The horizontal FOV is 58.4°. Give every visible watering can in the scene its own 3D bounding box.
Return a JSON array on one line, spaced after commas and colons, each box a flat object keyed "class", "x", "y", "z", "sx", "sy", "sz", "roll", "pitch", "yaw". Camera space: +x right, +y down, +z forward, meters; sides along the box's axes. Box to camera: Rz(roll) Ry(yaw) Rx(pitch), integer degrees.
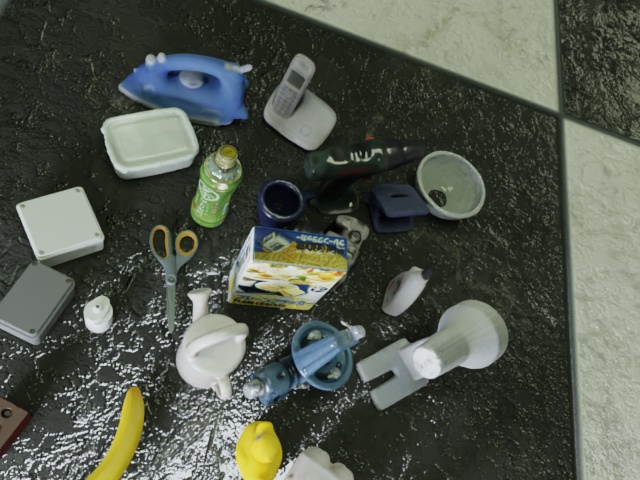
[{"class": "watering can", "x": -0.174, "y": 0.163, "z": 0.911, "sx": 0.101, "sy": 0.193, "sz": 0.173, "roll": -36, "pitch": 83, "yaw": -29}]

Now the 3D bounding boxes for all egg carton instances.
[{"class": "egg carton", "x": -0.017, "y": 0.419, "z": 0.926, "sx": 0.107, "sy": 0.069, "sz": 0.150, "roll": 36, "pitch": 60, "yaw": -2}]

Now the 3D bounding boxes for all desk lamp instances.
[{"class": "desk lamp", "x": 0.202, "y": 0.206, "z": 1.019, "sx": 0.204, "sy": 0.213, "sz": 0.118, "roll": -23, "pitch": 76, "yaw": -27}]

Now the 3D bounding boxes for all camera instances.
[{"class": "camera", "x": 0.010, "y": 0.004, "z": 1.105, "sx": 0.137, "sy": 0.100, "sz": 0.143, "roll": 30, "pitch": 60, "yaw": -5}]

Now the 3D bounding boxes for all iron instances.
[{"class": "iron", "x": -0.260, "y": -0.318, "z": 1.128, "sx": 0.259, "sy": 0.141, "sz": 0.118, "roll": 5, "pitch": 65, "yaw": -18}]

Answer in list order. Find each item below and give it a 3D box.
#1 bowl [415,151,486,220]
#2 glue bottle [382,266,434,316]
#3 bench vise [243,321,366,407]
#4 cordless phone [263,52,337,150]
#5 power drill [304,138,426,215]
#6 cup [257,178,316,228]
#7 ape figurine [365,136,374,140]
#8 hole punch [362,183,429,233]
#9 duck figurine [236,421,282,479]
[{"class": "bowl", "x": 0.276, "y": -0.109, "z": 1.270, "sx": 0.168, "sy": 0.074, "sz": 0.167, "roll": 8, "pitch": 64, "yaw": -17}, {"class": "glue bottle", "x": 0.172, "y": 0.086, "z": 1.086, "sx": 0.037, "sy": 0.173, "sz": 0.078, "roll": 22, "pitch": 61, "yaw": -9}, {"class": "bench vise", "x": -0.014, "y": 0.208, "z": 0.935, "sx": 0.121, "sy": 0.219, "sz": 0.208, "roll": 46, "pitch": 60, "yaw": 4}, {"class": "cordless phone", "x": -0.027, "y": -0.284, "z": 1.173, "sx": 0.147, "sy": 0.185, "sz": 0.094, "roll": 33, "pitch": 60, "yaw": -3}, {"class": "power drill", "x": 0.067, "y": -0.129, "z": 1.125, "sx": 0.230, "sy": 0.208, "sz": 0.075, "roll": -7, "pitch": 69, "yaw": -23}, {"class": "cup", "x": -0.072, "y": -0.062, "z": 1.108, "sx": 0.118, "sy": 0.095, "sz": 0.091, "roll": -16, "pitch": 73, "yaw": -26}, {"class": "ape figurine", "x": 0.100, "y": -0.189, "z": 1.231, "sx": 0.078, "sy": 0.092, "sz": 0.076, "roll": -8, "pitch": 70, "yaw": -23}, {"class": "hole punch", "x": 0.159, "y": -0.076, "z": 1.202, "sx": 0.109, "sy": 0.091, "sz": 0.101, "roll": -6, "pitch": 69, "yaw": -22}, {"class": "duck figurine", "x": -0.092, "y": 0.343, "z": 0.923, "sx": 0.078, "sy": 0.086, "sz": 0.104, "roll": 6, "pitch": 65, "yaw": -18}]
